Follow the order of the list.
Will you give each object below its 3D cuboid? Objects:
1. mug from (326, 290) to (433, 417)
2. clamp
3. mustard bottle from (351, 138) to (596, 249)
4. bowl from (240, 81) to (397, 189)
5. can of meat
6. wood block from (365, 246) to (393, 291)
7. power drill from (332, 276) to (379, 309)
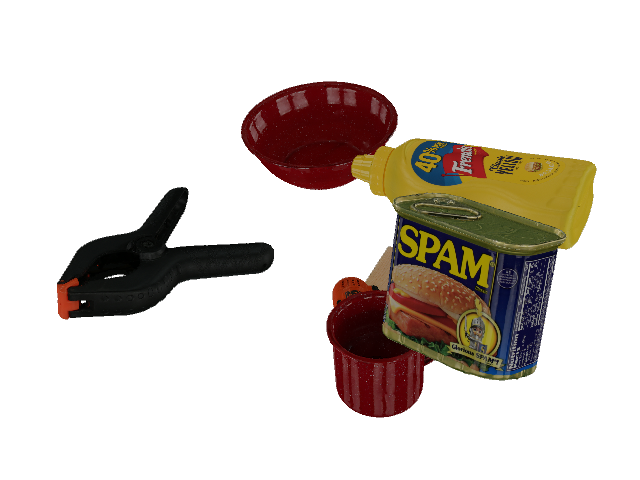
[{"bbox_3d":[0.064,0.102,0.973,0.117,0.081,0.093,-19,42,-17],"label":"mug"},{"bbox_3d":[-0.135,0.009,0.833,0.171,0.039,0.120,-18,36,-33],"label":"clamp"},{"bbox_3d":[0.116,-0.044,0.853,0.192,0.058,0.096,11,34,22],"label":"mustard bottle"},{"bbox_3d":[0.000,-0.101,1.107,0.162,0.055,0.162,-4,39,3],"label":"bowl"},{"bbox_3d":[0.085,0.026,0.624,0.057,0.084,0.102,-10,24,-43],"label":"can of meat"},{"bbox_3d":[0.118,0.087,1.556,0.091,0.090,0.205,6,21,15],"label":"wood block"},{"bbox_3d":[0.108,0.091,1.207,0.187,0.057,0.184,-3,27,-3],"label":"power drill"}]
